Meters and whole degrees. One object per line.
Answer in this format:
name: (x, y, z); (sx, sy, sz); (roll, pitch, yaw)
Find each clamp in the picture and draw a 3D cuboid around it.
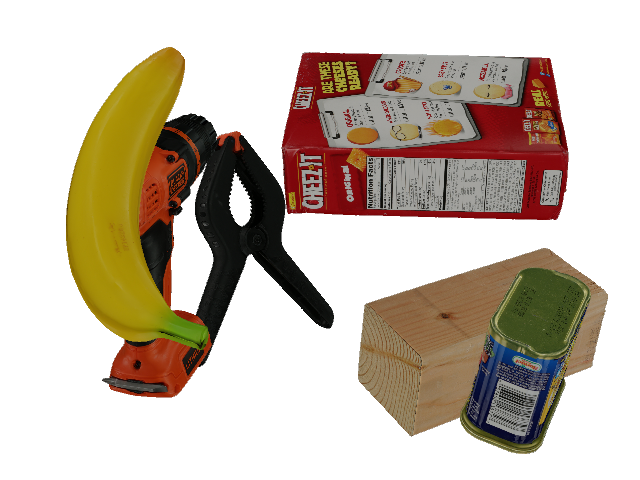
clamp: (-0.060, 0.004, 0.997); (0.164, 0.210, 0.036); (-4, 0, -39)

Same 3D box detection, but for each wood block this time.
wood block: (0.146, 0.087, 0.966); (0.205, 0.090, 0.091); (-15, 36, -26)

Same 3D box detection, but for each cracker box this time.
cracker box: (0.084, -0.086, 0.865); (0.214, 0.072, 0.164); (1, 35, 5)

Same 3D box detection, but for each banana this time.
banana: (-0.100, -0.022, 0.567); (0.069, 0.198, 0.037); (-5, -32, -7)

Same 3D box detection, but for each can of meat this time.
can of meat: (0.139, 0.077, 0.715); (0.057, 0.084, 0.102); (20, 35, 16)

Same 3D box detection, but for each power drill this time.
power drill: (-0.119, 0.008, 0.805); (0.057, 0.188, 0.184); (5, 23, 14)
